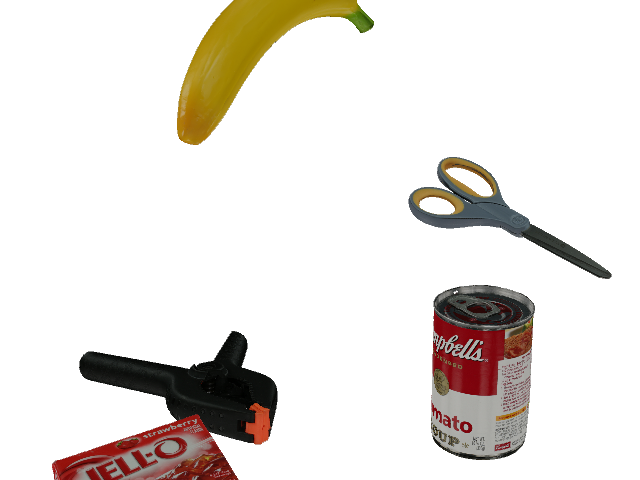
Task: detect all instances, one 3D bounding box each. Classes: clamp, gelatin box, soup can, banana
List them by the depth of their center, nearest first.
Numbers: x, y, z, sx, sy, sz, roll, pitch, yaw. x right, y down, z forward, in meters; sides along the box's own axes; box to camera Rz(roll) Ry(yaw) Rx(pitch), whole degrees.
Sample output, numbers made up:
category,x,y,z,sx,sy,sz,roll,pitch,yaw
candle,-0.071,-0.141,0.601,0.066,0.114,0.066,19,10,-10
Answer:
category,x,y,z,sx,sy,sz,roll,pitch,yaw
gelatin box,-0.095,0.137,0.585,0.089,0.030,0.073,-15,28,-20
banana,-0.031,-0.134,0.694,0.037,0.069,0.197,-9,24,49
soup can,0.110,0.090,0.735,0.068,0.102,0.068,-1,21,0
clamp,-0.092,0.123,0.927,0.164,0.036,0.210,-9,17,-37

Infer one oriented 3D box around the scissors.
category,x,y,z,sx,sy,sz,roll,pitch,yaw
scissors,0.156,-0.010,0.954,0.096,0.016,0.202,-24,47,-18
